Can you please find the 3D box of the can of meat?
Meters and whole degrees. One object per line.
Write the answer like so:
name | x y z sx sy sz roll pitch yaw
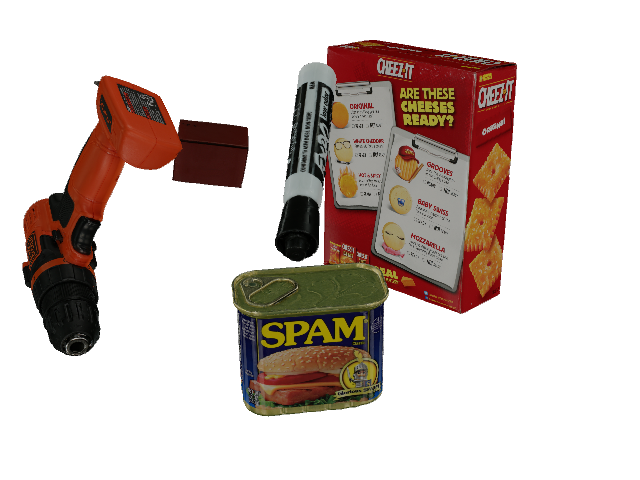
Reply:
can of meat | -0.007 0.067 0.718 0.102 0.084 0.057 -4 27 -6

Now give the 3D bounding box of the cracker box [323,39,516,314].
cracker box | 0.085 -0.062 0.955 0.164 0.214 0.071 19 27 39

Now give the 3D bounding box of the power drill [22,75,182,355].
power drill | -0.181 -0.023 0.859 0.057 0.188 0.184 19 26 -35

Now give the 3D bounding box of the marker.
marker | -0.006 -0.038 0.491 0.020 0.121 0.020 3 -43 3

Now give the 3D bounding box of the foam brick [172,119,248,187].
foam brick | -0.119 -0.095 1.163 0.078 0.051 0.053 6 30 -6
